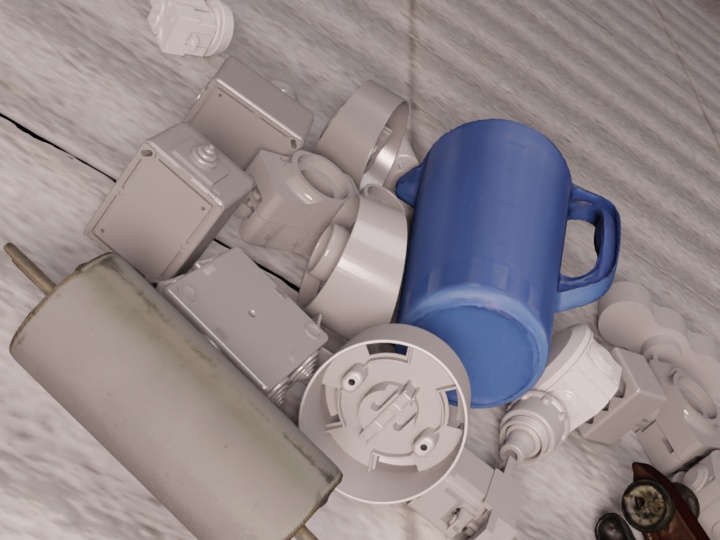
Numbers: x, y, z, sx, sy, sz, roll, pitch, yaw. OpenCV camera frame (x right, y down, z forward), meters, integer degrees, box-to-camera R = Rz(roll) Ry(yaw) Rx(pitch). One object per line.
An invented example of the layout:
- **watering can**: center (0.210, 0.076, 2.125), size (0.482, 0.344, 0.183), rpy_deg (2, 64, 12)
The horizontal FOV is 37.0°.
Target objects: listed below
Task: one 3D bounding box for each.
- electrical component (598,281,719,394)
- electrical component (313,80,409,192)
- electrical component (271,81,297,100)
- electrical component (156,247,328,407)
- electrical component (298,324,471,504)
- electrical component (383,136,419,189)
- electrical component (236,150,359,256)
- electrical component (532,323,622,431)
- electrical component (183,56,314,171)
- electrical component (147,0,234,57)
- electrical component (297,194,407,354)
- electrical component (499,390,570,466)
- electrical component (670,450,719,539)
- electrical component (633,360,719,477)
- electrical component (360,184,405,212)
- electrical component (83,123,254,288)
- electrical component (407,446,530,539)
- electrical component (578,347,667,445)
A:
- **electrical component**: center (0.284, 0.075, 1.015), size (0.138, 0.052, 0.073), rpy_deg (36, 30, -10)
- **electrical component**: center (0.003, -0.103, 0.878), size (0.064, 0.099, 0.099), rpy_deg (36, 29, 2)
- **electrical component**: center (-0.070, -0.125, 0.877), size (0.040, 0.040, 0.046), rpy_deg (22, 42, -31)
- **electrical component**: center (-0.076, 0.040, 0.642), size (0.100, 0.048, 0.100), rpy_deg (44, 30, 4)
- **electrical component**: center (0.018, 0.084, 0.651), size (0.099, 0.099, 0.064), rpy_deg (41, 24, -1)
- **electrical component**: center (0.025, -0.108, 0.964), size (0.040, 0.040, 0.078), rpy_deg (16, 38, -37)
- **electrical component**: center (-0.043, -0.049, 0.792), size (0.089, 0.055, 0.050), rpy_deg (12, 41, -41)
- **electrical component**: center (0.159, 0.084, 0.831), size (0.051, 0.080, 0.080), rpy_deg (45, 29, -5)
- **electrical component**: center (-0.080, -0.107, 0.817), size (0.096, 0.061, 0.061), rpy_deg (35, 30, -12)
- **electrical component**: center (-0.139, -0.204, 0.894), size (0.055, 0.048, 0.066), rpy_deg (2, 47, -38)
- **electrical component**: center (0.000, 0.000, 0.740), size (0.064, 0.099, 0.099), rpy_deg (27, 32, -13)
- **electrical component**: center (0.121, 0.119, 0.775), size (0.048, 0.048, 0.062), rpy_deg (46, 36, 7)
- **electrical component**: center (0.293, 0.191, 0.875), size (0.080, 0.051, 0.080), rpy_deg (30, 32, -21)
- **electrical component**: center (0.271, 0.126, 0.929), size (0.050, 0.055, 0.089), rpy_deg (14, 40, -40)
- **electrical component**: center (0.007, -0.038, 0.844), size (0.040, 0.046, 0.040), rpy_deg (29, 32, -21)
- **electrical component**: center (-0.112, -0.044, 0.662), size (0.062, 0.096, 0.061), rpy_deg (41, 28, -1)
- **electrical component**: center (0.067, 0.145, 0.680), size (0.064, 0.042, 0.081), rpy_deg (38, 29, -1)
- **electrical component**: center (0.220, 0.107, 0.885), size (0.077, 0.065, 0.047), rpy_deg (18, 37, -36)
